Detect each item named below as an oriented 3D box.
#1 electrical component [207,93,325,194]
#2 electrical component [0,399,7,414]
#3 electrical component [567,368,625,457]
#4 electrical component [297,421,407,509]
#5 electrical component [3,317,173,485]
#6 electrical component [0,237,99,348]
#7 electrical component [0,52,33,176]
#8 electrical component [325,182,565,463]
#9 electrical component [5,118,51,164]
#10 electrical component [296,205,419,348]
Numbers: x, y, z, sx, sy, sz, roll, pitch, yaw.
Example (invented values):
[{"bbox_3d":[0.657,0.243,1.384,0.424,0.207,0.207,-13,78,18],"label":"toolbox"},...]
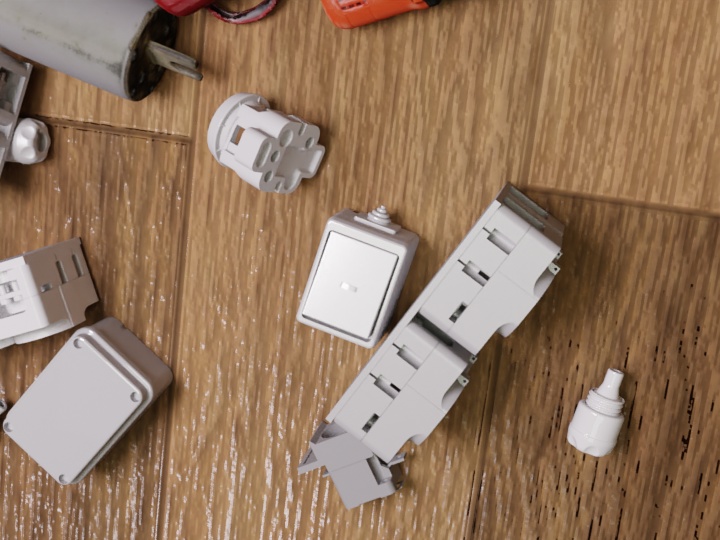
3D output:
[{"bbox_3d":[-0.070,-0.091,0.765,0.057,0.078,0.058,32,106,27],"label":"electrical component"},{"bbox_3d":[-0.313,0.127,0.878,0.061,0.035,0.035,-39,91,14],"label":"electrical component"},{"bbox_3d":[0.173,0.100,0.768,0.035,0.035,0.061,19,102,8],"label":"electrical component"},{"bbox_3d":[-0.001,0.141,0.810,0.081,0.042,0.063,-22,97,16],"label":"electrical component"},{"bbox_3d":[-0.213,0.102,0.840,0.078,0.057,0.113,43,106,1],"label":"electrical component"},{"bbox_3d":[-0.290,0.030,0.825,0.150,0.089,0.061,-15,97,15],"label":"electrical component"},{"bbox_3d":[-0.353,-0.129,0.798,0.186,0.060,0.105,15,88,16],"label":"electrical component"},{"bbox_3d":[0.065,0.036,0.742,0.060,0.105,0.186,38,106,3],"label":"electrical component"},{"bbox_3d":[-0.272,-0.100,0.825,0.061,0.035,0.035,7,102,13],"label":"electrical component"},{"bbox_3d":[0.000,0.000,0.772,0.062,0.061,0.096,21,104,8],"label":"electrical component"}]
